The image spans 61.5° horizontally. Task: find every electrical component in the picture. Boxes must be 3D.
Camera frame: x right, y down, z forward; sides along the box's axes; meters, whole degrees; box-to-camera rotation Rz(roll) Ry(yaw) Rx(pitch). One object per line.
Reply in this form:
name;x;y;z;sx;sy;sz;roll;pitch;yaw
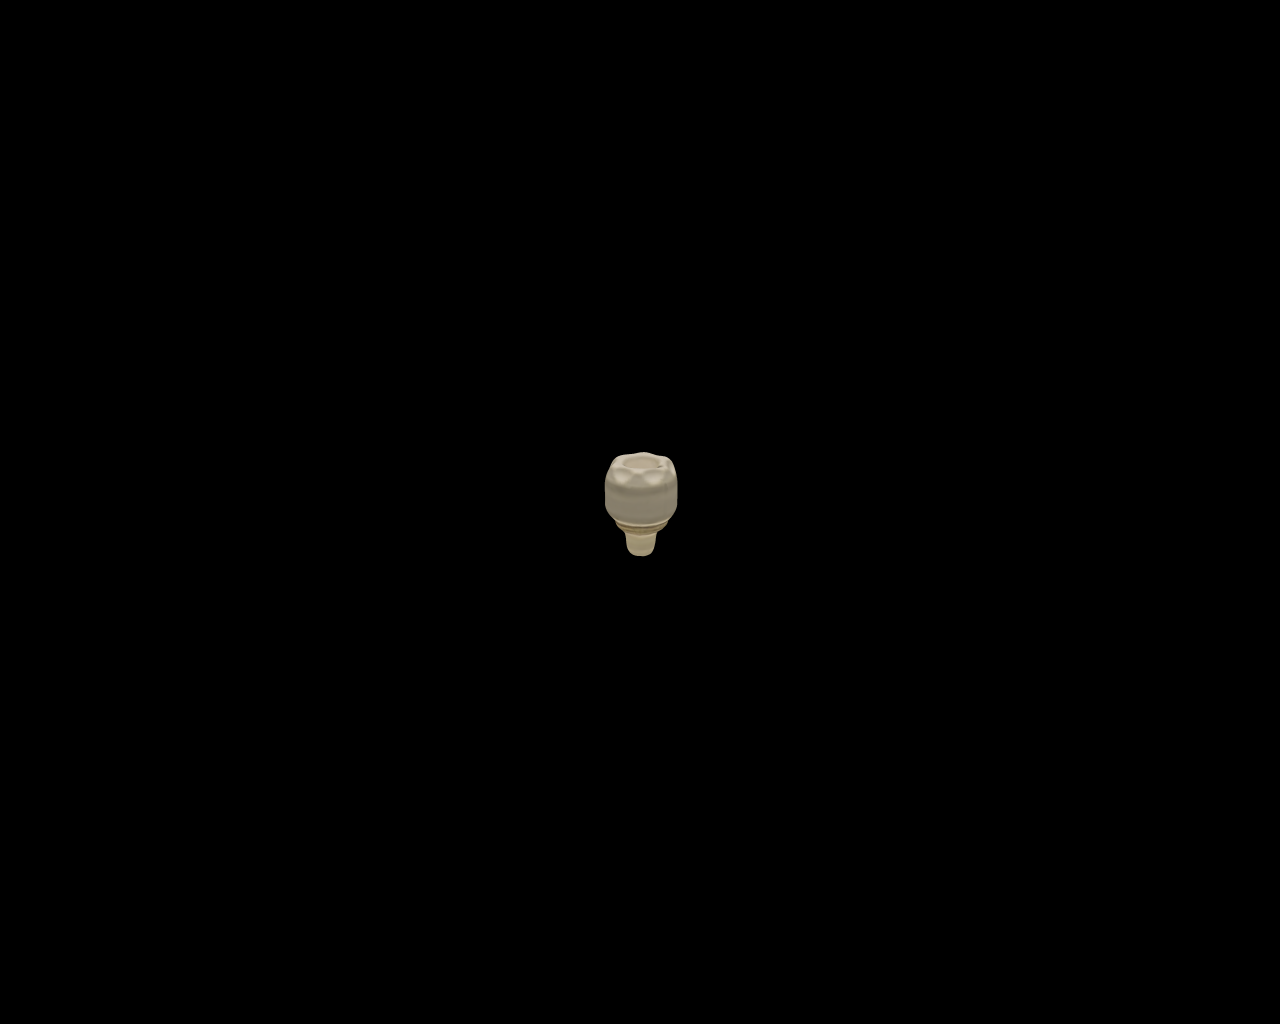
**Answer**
electrical component;0.001;-0.003;0.650;0.043;0.062;0.043;0;22;0
